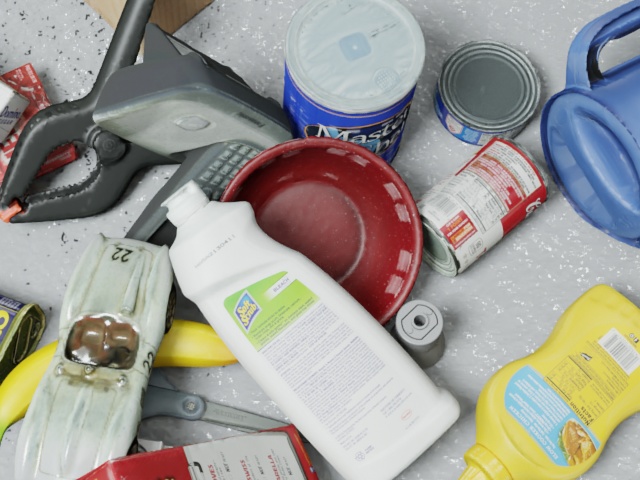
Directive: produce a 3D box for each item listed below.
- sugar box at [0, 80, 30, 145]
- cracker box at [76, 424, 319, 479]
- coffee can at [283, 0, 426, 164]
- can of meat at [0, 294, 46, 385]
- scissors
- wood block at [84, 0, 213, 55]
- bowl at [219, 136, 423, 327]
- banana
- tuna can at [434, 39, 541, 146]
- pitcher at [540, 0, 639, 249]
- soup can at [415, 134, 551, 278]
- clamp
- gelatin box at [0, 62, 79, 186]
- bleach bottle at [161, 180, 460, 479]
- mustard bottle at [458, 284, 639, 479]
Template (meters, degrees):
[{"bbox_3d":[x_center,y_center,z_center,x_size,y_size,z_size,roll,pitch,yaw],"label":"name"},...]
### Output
[{"bbox_3d":[-0.314,-0.063,0.823,0.093,0.048,0.176,32,90,7],"label":"sugar box"},{"bbox_3d":[-0.060,0.213,0.677,0.072,0.213,0.164,-33,73,24],"label":"cracker box"},{"bbox_3d":[0.022,-0.116,0.831,0.103,0.140,0.103,1,70,-3],"label":"coffee can"},{"bbox_3d":[-0.266,0.082,0.792,0.084,0.057,0.102,20,70,7],"label":"can of meat"},{"bbox_3d":[-0.105,0.108,0.812,0.201,0.016,0.096,0,71,-3],"label":"scissors"},{"bbox_3d":[-0.144,-0.247,0.835,0.090,0.206,0.090,-42,79,-16],"label":"wood block"},{"bbox_3d":[-0.005,0.001,0.815,0.162,0.055,0.162,-1,97,-7],"label":"bowl"},{"bbox_3d":[-0.156,0.094,0.784,0.197,0.037,0.070,-21,68,-13],"label":"banana"},{"bbox_3d":[0.139,-0.123,0.896,0.086,0.034,0.086,1,71,-3],"label":"tuna can"},{"bbox_3d":[0.304,-0.117,0.849,0.242,0.149,0.145,-30,65,-16],"label":"pitcher"},{"bbox_3d":[0.122,-0.027,0.843,0.102,0.068,0.068,-39,77,-14],"label":"soup can"},{"bbox_3d":[-0.169,-0.090,0.833,0.210,0.036,0.164,-30,116,-6],"label":"clamp"},{"bbox_3d":[-0.248,-0.090,0.867,0.073,0.030,0.089,-27,74,-11],"label":"gelatin box"},{"bbox_3d":[-0.015,0.057,0.762,0.102,0.068,0.251,-40,98,-8],"label":"bleach bottle"},{"bbox_3d":[0.174,0.126,0.796,0.191,0.058,0.096,-39,82,-15],"label":"mustard bottle"}]
